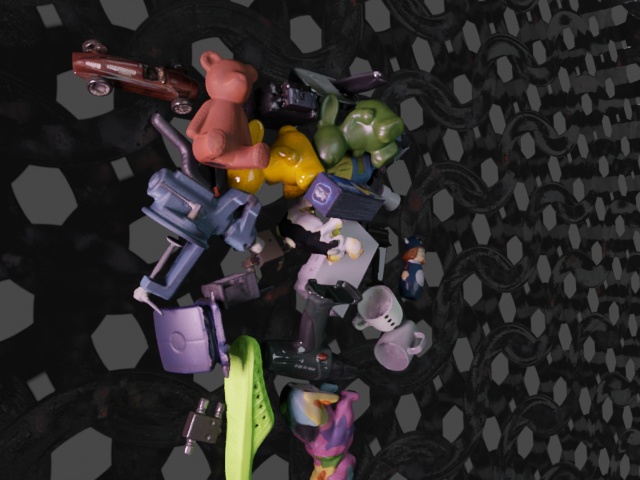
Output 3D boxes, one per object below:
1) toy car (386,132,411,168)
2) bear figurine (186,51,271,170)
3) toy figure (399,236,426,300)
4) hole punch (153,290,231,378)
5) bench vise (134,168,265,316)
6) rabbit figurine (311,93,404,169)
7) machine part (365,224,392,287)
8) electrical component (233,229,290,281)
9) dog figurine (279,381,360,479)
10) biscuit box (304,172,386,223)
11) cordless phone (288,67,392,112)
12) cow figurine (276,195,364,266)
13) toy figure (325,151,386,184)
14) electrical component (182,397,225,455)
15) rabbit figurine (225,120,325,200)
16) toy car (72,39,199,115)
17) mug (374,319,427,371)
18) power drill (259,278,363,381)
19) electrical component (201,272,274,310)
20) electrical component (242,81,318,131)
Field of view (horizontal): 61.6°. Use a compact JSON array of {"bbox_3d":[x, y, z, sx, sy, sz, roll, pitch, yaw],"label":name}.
[{"bbox_3d":[0.117,-0.236,1.179,0.161,0.109,0.103,19,35,-31],"label":"toy car"},{"bbox_3d":[-0.145,-0.218,0.893,0.120,0.132,0.195,15,84,-36],"label":"bear figurine"},{"bbox_3d":[0.221,0.064,1.269,0.064,0.058,0.154,60,39,-69],"label":"toy figure"},{"bbox_3d":[-0.207,0.156,0.869,0.092,0.116,0.142,-8,91,-32],"label":"hole punch"},{"bbox_3d":[-0.211,0.005,0.882,0.223,0.129,0.240,36,84,-42],"label":"bench vise"},{"bbox_3d":[0.053,-0.208,1.034,0.170,0.121,0.159,-26,72,-16],"label":"rabbit figurine"},{"bbox_3d":[0.127,0.038,1.205,0.084,0.039,0.139,16,74,-43],"label":"machine part"},{"bbox_3d":[-0.107,0.026,1.009,0.102,0.045,0.078,-29,75,-41],"label":"electrical component"},{"bbox_3d":[-0.001,0.387,1.019,0.191,0.109,0.219,12,80,-39],"label":"dog figurine"},{"bbox_3d":[0.052,-0.079,1.037,0.062,0.059,0.202,-55,155,16],"label":"biscuit box"},{"bbox_3d":[0.038,-0.309,1.071,0.146,0.184,0.088,4,87,-40],"label":"cordless phone"},{"bbox_3d":[-0.001,-0.004,1.033,0.098,0.167,0.068,-45,157,-21],"label":"cow figurine"},{"bbox_3d":[0.044,-0.152,1.112,0.180,0.082,0.089,-10,57,-22],"label":"toy figure"},{"bbox_3d":[-0.198,0.319,0.914,0.063,0.021,0.094,31,66,-34],"label":"electrical component"},{"bbox_3d":[-0.098,-0.140,0.990,0.173,0.122,0.162,-26,100,-19],"label":"rabbit figurine"},{"bbox_3d":[-0.289,-0.264,0.866,0.202,0.053,0.089,6,65,-40],"label":"toy car"},{"bbox_3d":[0.187,0.223,1.196,0.080,0.110,0.107,57,41,-14],"label":"mug"},{"bbox_3d":[0.007,0.178,1.026,0.232,0.086,0.207,9,117,-32],"label":"power drill"},{"bbox_3d":[-0.140,0.084,0.952,0.119,0.075,0.047,-19,98,-35],"label":"electrical component"},{"bbox_3d":[-0.071,-0.249,1.007,0.115,0.134,0.058,-2,86,-38],"label":"electrical component"}]
